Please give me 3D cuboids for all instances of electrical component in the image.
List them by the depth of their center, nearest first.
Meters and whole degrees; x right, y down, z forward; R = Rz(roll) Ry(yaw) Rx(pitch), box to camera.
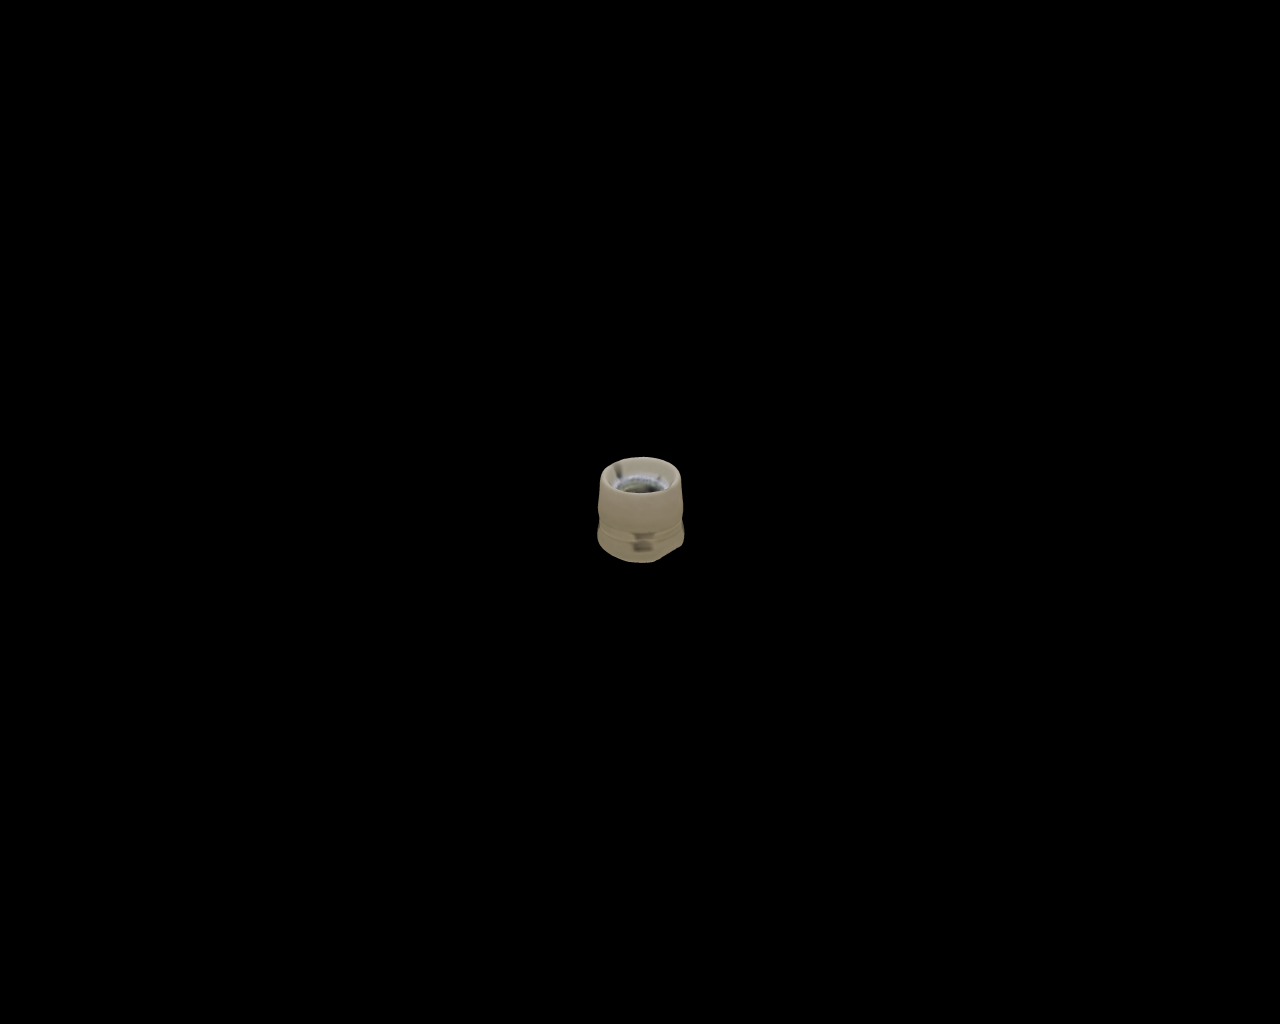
[{"bbox_3d":[0.001,-0.003,0.650,0.055,0.047,0.055,0,31,0],"label":"electrical component"}]
